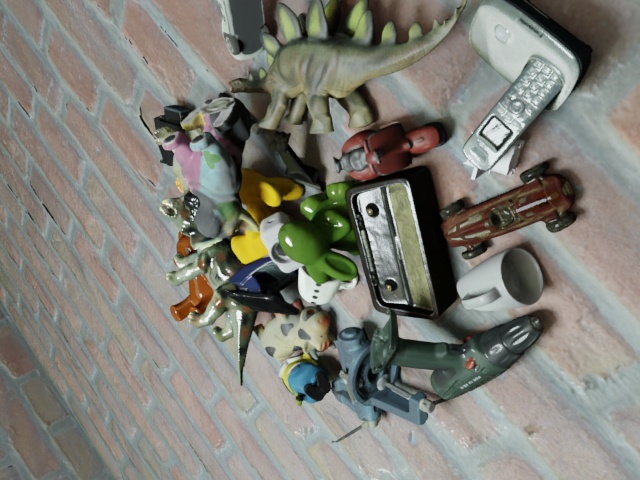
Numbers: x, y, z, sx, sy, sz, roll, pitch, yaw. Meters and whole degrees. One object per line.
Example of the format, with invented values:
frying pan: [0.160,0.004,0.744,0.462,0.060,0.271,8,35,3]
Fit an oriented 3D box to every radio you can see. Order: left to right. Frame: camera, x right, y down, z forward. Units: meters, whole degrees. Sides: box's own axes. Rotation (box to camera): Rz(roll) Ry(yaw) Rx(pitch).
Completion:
radio: [0.128,0.007,0.857,0.131,0.073,0.229,-2,107,43]

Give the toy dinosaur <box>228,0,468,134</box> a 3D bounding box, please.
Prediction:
toy dinosaur: [0.012,-0.262,0.811,0.472,0.105,0.198,10,116,41]

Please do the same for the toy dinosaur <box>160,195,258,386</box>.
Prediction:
toy dinosaur: [-0.196,0.087,1.131,0.192,0.131,0.404,-32,90,14]

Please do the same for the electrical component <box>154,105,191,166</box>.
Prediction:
electrical component: [-0.298,-0.220,1.155,0.115,0.058,0.134,18,122,34]

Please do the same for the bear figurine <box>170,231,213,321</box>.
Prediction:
bear figurine: [-0.298,0.079,1.253,0.120,0.132,0.195,0,115,40]

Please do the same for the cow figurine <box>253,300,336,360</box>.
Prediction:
cow figurine: [-0.047,0.194,1.105,0.195,0.085,0.127,-38,77,43]

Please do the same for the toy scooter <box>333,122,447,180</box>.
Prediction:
toy scooter: [0.084,-0.127,0.791,0.184,0.135,0.075,-9,105,46]

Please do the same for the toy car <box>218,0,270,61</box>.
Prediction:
toy car: [-0.125,-0.372,0.859,0.056,0.073,0.201,59,166,23]

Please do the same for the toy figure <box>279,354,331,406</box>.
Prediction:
toy figure: [-0.032,0.291,1.104,0.180,0.082,0.089,180,77,-68]

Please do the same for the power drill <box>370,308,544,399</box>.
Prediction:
power drill: [0.191,0.161,0.817,0.231,0.207,0.086,113,161,-48]

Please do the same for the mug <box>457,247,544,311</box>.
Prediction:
mug: [0.243,0.070,0.766,0.081,0.109,0.107,55,150,-1]

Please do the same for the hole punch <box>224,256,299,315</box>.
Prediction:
hole punch: [-0.103,0.088,1.035,0.116,0.142,0.092,-2,69,29]

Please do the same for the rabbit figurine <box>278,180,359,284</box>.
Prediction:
rabbit figurine: [-0.002,-0.003,0.903,0.121,0.170,0.159,-12,101,45]

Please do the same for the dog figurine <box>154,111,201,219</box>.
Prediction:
dog figurine: [-0.211,-0.148,1.043,0.190,0.172,0.121,60,177,-7]

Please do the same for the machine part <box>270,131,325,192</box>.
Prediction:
machine part: [-0.043,-0.133,0.932,0.084,0.039,0.138,33,169,34]

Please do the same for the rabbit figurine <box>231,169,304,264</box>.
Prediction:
rabbit figurine: [-0.114,-0.060,1.017,0.162,0.122,0.173,-26,90,42]

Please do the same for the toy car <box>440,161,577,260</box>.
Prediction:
toy car: [0.250,-0.033,0.743,0.202,0.053,0.089,-25,95,45]

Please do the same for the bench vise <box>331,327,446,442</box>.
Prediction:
bench vise: [0.110,0.274,0.969,0.241,0.129,0.223,14,113,50]

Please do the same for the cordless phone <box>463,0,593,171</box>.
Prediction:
cordless phone: [0.218,-0.188,0.654,0.147,0.089,0.184,46,127,16]

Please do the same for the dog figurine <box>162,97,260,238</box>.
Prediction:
dog figurine: [-0.165,-0.111,0.931,0.109,0.191,0.219,7,137,31]
